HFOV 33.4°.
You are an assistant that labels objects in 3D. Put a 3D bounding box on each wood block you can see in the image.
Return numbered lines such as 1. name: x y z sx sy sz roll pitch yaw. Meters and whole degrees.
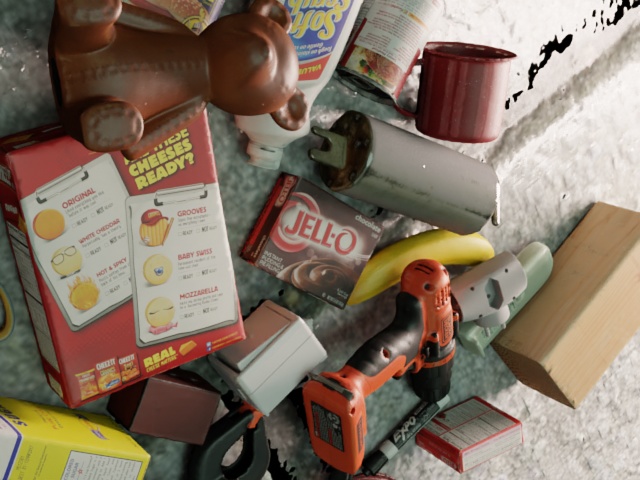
1. wood block: 0.291 0.069 1.166 0.206 0.090 0.090 -48 123 -12

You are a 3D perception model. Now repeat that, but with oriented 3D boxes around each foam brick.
1. foam brick: -0.135 0.140 0.927 0.078 0.053 0.051 19 93 -36

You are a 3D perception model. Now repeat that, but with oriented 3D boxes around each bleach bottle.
1. bleach bottle: -0.013 -0.183 0.908 0.102 0.068 0.251 8 101 -32

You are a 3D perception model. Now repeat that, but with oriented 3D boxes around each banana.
1. banana: 0.107 0.023 1.063 0.197 0.037 0.070 -5 106 -32

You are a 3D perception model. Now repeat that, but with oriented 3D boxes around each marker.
1. marker: 0.088 0.202 1.113 0.121 0.020 0.020 -42 122 -16

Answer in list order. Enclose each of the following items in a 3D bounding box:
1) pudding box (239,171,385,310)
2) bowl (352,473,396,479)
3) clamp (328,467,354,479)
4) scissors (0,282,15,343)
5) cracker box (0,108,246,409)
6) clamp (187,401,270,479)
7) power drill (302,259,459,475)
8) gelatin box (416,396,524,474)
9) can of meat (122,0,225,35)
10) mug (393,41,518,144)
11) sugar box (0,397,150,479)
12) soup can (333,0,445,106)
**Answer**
1. pudding box: -0.006 0.001 0.980 0.113 0.039 0.090 29 87 -36
2. bowl: 0.050 0.326 1.103 0.161 0.055 0.162 -10 108 -31
3. clamp: 0.012 0.283 1.044 0.210 0.165 0.036 -33 156 1
4. scissors: -0.307 0.013 0.799 0.096 0.016 0.201 -42 122 -17
5. cracker box: -0.160 0.005 0.861 0.163 0.072 0.214 -20 113 -28
6. clamp: -0.103 0.230 0.985 0.120 0.039 0.171 9 100 -38
7. power drill: 0.065 0.132 1.020 0.187 0.057 0.184 -44 140 -34
8. gelatin box: 0.157 0.205 1.126 0.089 0.073 0.030 -20 115 -28
9. can of meat: -0.127 -0.191 0.834 0.102 0.058 0.084 23 93 -35
10. mug: 0.121 -0.139 1.000 0.117 0.093 0.081 3 109 -8
11. sugar box: -0.233 0.158 0.843 0.176 0.093 0.048 21 91 -36
12. soup can: 0.060 -0.181 0.953 0.068 0.069 0.102 30 86 -36
